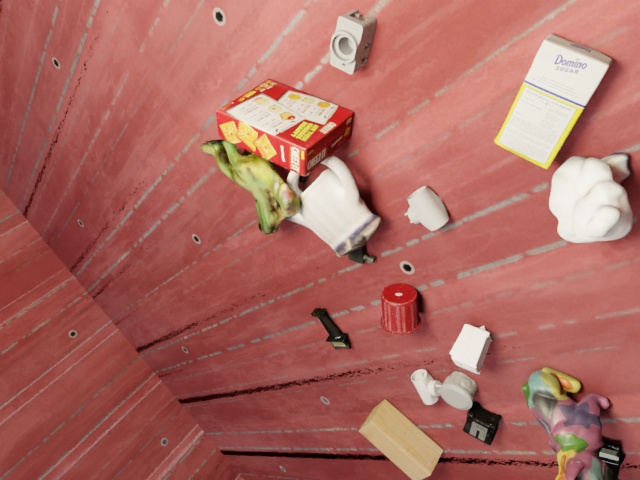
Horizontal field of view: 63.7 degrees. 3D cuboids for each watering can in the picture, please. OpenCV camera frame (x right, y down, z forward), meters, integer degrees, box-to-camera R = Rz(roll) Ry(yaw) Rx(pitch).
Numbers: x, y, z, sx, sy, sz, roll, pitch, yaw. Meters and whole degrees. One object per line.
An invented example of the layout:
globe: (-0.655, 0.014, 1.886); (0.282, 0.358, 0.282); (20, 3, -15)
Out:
watering can: (0.003, -0.057, 1.133); (0.105, 0.225, 0.342); (-40, -2, -31)

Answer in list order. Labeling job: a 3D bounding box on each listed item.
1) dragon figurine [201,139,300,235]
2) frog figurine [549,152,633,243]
dragon figurine: (-0.162, -0.123, 1.179); (0.123, 0.240, 0.411); (-20, 15, -28)
frog figurine: (0.385, -0.048, 0.744); (0.123, 0.134, 0.162); (29, 46, 22)
